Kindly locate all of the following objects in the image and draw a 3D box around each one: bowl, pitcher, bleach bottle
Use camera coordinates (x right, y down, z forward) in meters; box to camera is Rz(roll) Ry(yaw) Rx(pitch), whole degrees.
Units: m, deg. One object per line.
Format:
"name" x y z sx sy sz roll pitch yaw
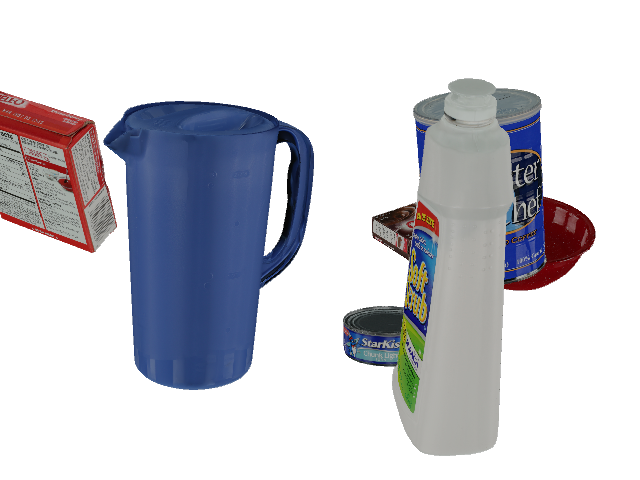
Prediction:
"bowl" 0.212 0.007 1.152 0.162 0.055 0.162 -1 30 0
"pitcher" -0.099 0.002 0.947 0.149 0.243 0.144 10 20 16
"bleach bottle" 0.088 0.015 0.694 0.068 0.251 0.102 -3 30 -5

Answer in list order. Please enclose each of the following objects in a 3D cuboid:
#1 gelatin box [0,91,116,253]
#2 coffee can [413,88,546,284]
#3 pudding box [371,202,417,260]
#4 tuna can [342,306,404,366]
"gelatin box" -0.166 -0.042 0.644 0.073 0.089 0.030 19 48 20
"coffee can" 0.133 -0.046 0.887 0.103 0.140 0.103 -6 21 2
"pudding box" 0.145 -0.017 1.561 0.113 0.039 0.090 -21 33 -29
"tuna can" 0.064 0.091 1.017 0.086 0.034 0.086 -1 13 0
